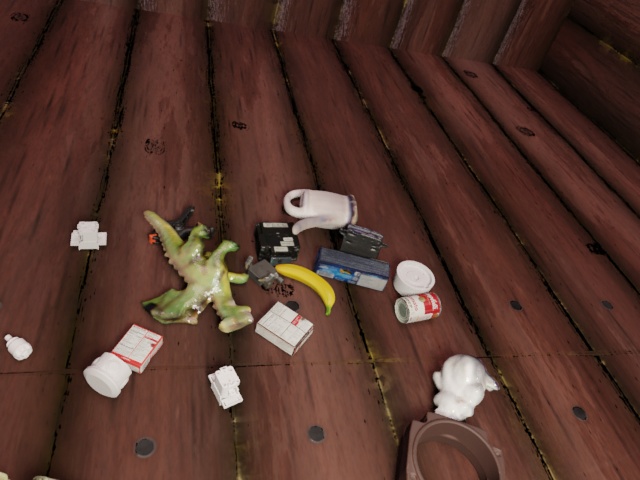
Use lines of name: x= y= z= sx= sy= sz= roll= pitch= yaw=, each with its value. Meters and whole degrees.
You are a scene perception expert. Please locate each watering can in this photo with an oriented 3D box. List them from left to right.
watering can: x=0.005 y=-0.076 z=1.501 sx=0.224 sy=0.102 sz=0.354 roll=8 pitch=23 yaw=-8

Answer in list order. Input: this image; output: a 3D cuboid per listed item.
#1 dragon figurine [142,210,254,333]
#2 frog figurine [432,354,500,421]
dragon figurine: x=-0.323 y=0.088 z=1.235 sx=0.412 sy=0.119 sz=0.248 roll=25 pitch=48 yaw=12
frog figurine: x=0.304 y=0.334 z=1.156 sx=0.161 sy=0.121 sz=0.138 roll=-24 pitch=21 yaw=-28
